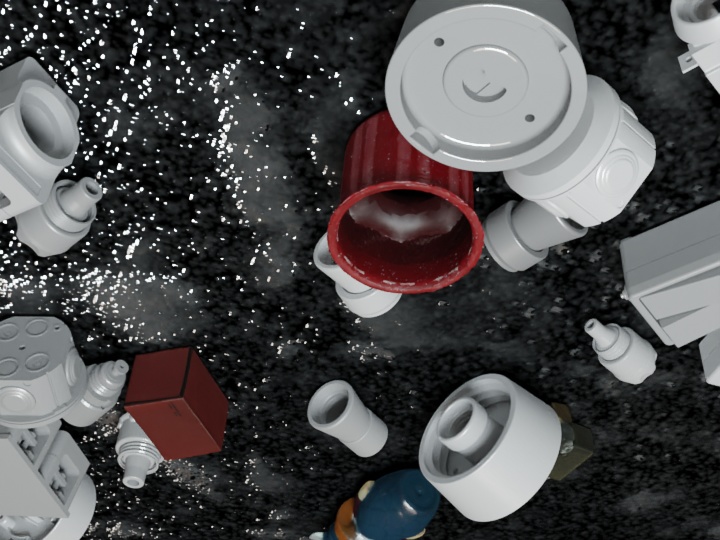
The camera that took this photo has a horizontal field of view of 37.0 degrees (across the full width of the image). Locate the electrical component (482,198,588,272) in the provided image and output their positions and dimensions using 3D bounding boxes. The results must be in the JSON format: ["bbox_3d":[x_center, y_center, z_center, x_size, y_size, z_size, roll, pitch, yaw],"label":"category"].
[{"bbox_3d":[0.113,-0.029,0.698,0.045,0.045,0.055,35,129,-28],"label":"electrical component"}]

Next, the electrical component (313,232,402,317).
[{"bbox_3d":[0.000,0.000,0.738,0.045,0.045,0.055,-17,133,21],"label":"electrical component"}]

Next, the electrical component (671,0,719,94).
[{"bbox_3d":[0.200,-0.133,0.582,0.066,0.048,0.055,-28,135,30],"label":"electrical component"}]

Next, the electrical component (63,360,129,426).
[{"bbox_3d":[-0.211,0.094,0.859,0.040,0.040,0.078,33,130,-26],"label":"electrical component"}]

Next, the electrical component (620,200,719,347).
[{"bbox_3d":[0.219,0.007,0.715,0.096,0.061,0.062,-25,129,28],"label":"electrical component"}]

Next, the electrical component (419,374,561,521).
[{"bbox_3d":[0.093,0.130,0.826,0.108,0.108,0.060,-33,119,33],"label":"electrical component"}]

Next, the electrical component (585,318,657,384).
[{"bbox_3d":[0.188,0.056,0.789,0.061,0.035,0.035,37,128,-26],"label":"electrical component"}]

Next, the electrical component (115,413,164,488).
[{"bbox_3d":[-0.184,0.152,0.901,0.048,0.062,0.048,3,137,2],"label":"electrical component"}]

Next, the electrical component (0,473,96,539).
[{"bbox_3d":[-0.284,0.203,0.942,0.099,0.099,0.064,-16,139,20],"label":"electrical component"}]

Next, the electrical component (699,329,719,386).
[{"bbox_3d":[0.285,0.062,0.756,0.047,0.075,0.083,14,136,-10],"label":"electrical component"}]

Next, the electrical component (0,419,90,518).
[{"bbox_3d":[-0.332,0.147,0.892,0.186,0.060,0.105,-2,133,20],"label":"electrical component"}]

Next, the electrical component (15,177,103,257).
[{"bbox_3d":[-0.197,-0.039,0.715,0.062,0.043,0.043,-32,126,30],"label":"electrical component"}]

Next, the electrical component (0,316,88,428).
[{"bbox_3d":[-0.251,0.076,0.816,0.080,0.080,0.051,1,131,4],"label":"electrical component"}]

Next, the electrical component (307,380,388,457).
[{"bbox_3d":[-0.007,0.123,0.873,0.044,0.044,0.065,-21,135,25],"label":"electrical component"}]

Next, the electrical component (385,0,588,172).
[{"bbox_3d":[0.070,-0.115,0.598,0.108,0.060,0.108,5,135,5],"label":"electrical component"}]

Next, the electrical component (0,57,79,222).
[{"bbox_3d":[-0.207,-0.078,0.641,0.056,0.089,0.050,-19,132,23],"label":"electrical component"}]

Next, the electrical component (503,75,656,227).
[{"bbox_3d":[0.128,-0.069,0.630,0.051,0.080,0.080,32,131,-33],"label":"electrical component"}]
